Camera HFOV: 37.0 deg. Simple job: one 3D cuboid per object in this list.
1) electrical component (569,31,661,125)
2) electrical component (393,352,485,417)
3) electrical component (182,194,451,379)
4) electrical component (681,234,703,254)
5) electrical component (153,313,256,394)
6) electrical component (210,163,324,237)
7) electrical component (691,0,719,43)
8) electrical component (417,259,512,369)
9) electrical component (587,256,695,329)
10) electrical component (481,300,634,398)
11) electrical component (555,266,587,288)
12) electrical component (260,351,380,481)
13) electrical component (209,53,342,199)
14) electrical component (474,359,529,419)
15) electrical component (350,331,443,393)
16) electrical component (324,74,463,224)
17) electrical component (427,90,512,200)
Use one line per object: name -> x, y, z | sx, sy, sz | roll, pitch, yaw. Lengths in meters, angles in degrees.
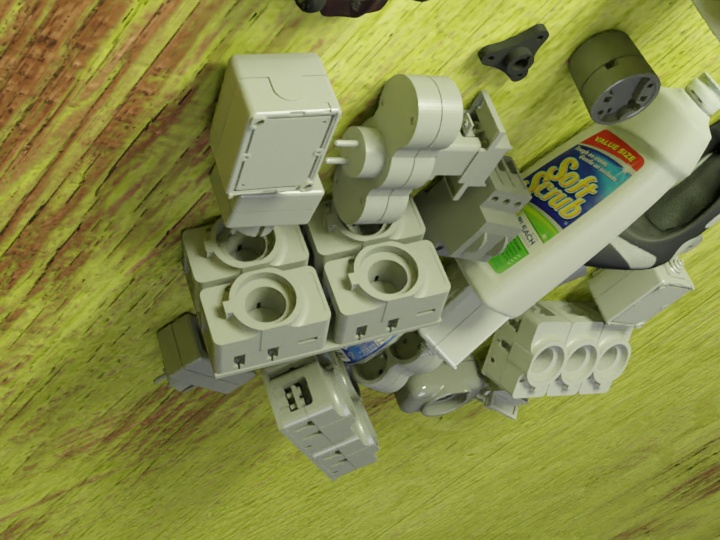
electrical component -> 0.186, -0.143, 0.795 | 0.055, 0.047, 0.055 | -16, 151, -9
electrical component -> 0.084, 0.120, 1.172 | 0.095, 0.059, 0.053 | -5, 148, -27
electrical component -> -0.036, 0.004, 0.839 | 0.186, 0.105, 0.060 | -13, 151, -15
electrical component -> 0.309, -0.043, 1.052 | 0.040, 0.046, 0.040 | -16, 151, -9
electrical component -> -0.151, 0.085, 0.964 | 0.076, 0.047, 0.083 | -32, 150, 20
electrical component -> -0.074, -0.050, 0.781 | 0.066, 0.047, 0.076 | -4, 147, -29
electrical component -> 0.266, -0.175, 0.684 | 0.089, 0.150, 0.062 | -33, 151, 21
electrical component -> 0.085, 0.041, 0.996 | 0.096, 0.061, 0.061 | -42, 108, 3
electrical component -> 0.295, 0.010, 1.119 | 0.062, 0.061, 0.096 | 8, 140, -42
electrical component -> 0.218, 0.086, 1.161 | 0.150, 0.062, 0.089 | 2, 114, -36
electrical component -> 0.201, -0.011, 1.038 | 0.081, 0.043, 0.043 | -22, 152, 2
electrical component -> -0.038, 0.124, 1.045 | 0.060, 0.105, 0.186 | -23, 152, 3
electrical component -> -0.060, -0.092, 0.701 | 0.062, 0.061, 0.096 | -7, 149, -24
electrical component -> 0.160, 0.124, 1.216 | 0.042, 0.081, 0.064 | 30, 156, -30
electrical component -> 0.064, 0.079, 1.094 | 0.138, 0.052, 0.074 | -33, 150, 20
electrical component -> 0.010, -0.084, 0.772 | 0.074, 0.052, 0.138 | -3, 147, -30
electrical component -> 0.072, -0.093, 0.810 | 0.064, 0.042, 0.081 | -3, 146, -28
